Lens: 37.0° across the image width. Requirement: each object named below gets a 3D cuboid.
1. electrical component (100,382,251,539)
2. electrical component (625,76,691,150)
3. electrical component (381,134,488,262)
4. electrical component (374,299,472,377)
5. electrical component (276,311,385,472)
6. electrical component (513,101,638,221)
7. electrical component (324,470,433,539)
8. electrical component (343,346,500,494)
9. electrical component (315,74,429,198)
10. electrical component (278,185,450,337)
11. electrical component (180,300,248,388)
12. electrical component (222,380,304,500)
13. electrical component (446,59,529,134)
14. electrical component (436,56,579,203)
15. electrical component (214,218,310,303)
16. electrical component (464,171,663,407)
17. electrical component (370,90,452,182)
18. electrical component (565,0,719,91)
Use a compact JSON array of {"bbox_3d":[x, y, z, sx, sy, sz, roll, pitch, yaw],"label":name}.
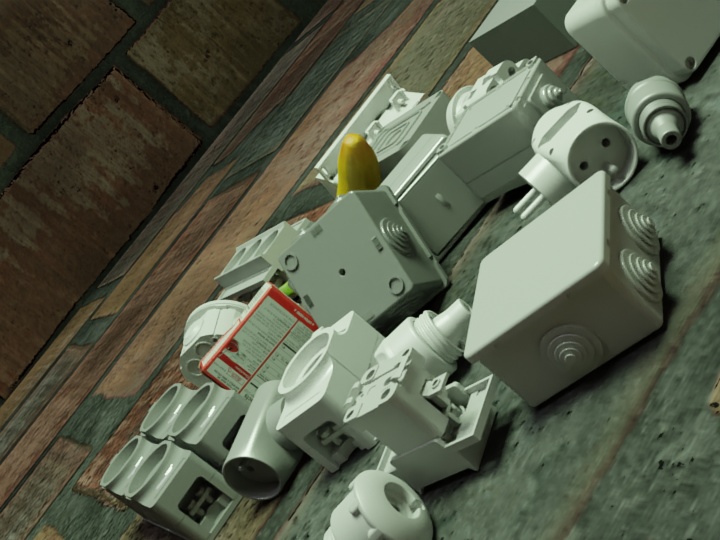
[{"bbox_3d":[-0.143,0.151,0.868,0.105,0.060,0.186,-55,16,-20],"label":"electrical component"},{"bbox_3d":[0.172,-0.086,0.613,0.035,0.035,0.061,-42,19,24],"label":"electrical component"},{"bbox_3d":[0.049,-0.048,0.810,0.096,0.062,0.061,-50,15,-3],"label":"electrical component"},{"bbox_3d":[0.043,0.044,0.643,0.062,0.043,0.043,-44,16,13],"label":"electrical component"},{"bbox_3d":[-0.015,0.076,0.703,0.050,0.056,0.089,-39,18,34],"label":"electrical component"},{"bbox_3d":[0.125,-0.062,0.666,0.079,0.043,0.077,-47,15,7],"label":"electrical component"},{"bbox_3d":[0.003,0.135,0.539,0.062,0.048,0.048,-51,14,22],"label":"electrical component"},{"bbox_3d":[0.030,0.077,0.563,0.081,0.064,0.042,-35,20,42],"label":"electrical component"},{"bbox_3d":[0.023,-0.117,1.041,0.063,0.078,0.121,17,65,50],"label":"electrical component"},{"bbox_3d":[0.000,0.000,0.762,0.100,0.099,0.048,-40,-17,29],"label":"electrical component"},{"bbox_3d":[-0.121,0.071,0.968,0.080,0.080,0.051,-41,23,27],"label":"electrical component"},{"bbox_3d":[-0.053,0.110,0.750,0.079,0.043,0.077,-37,19,35],"label":"electrical component"},{"bbox_3d":[0.105,-0.124,0.847,0.057,0.058,0.078,-22,30,54],"label":"electrical component"},{"bbox_3d":[0.113,-0.097,0.751,0.096,0.061,0.061,-30,23,48],"label":"electrical component"},{"bbox_3d":[-0.088,0.001,1.071,0.078,0.063,0.121,-57,17,-26],"label":"electrical component"},{"bbox_3d":[0.104,0.011,0.541,0.100,0.048,0.099,-39,18,32],"label":"electrical component"},{"bbox_3d":[0.048,-0.097,0.942,0.078,0.057,0.113,-56,17,-27],"label":"electrical component"},{"bbox_3d":[0.196,-0.178,0.682,0.113,0.078,0.057,-53,13,-15],"label":"electrical component"}]
